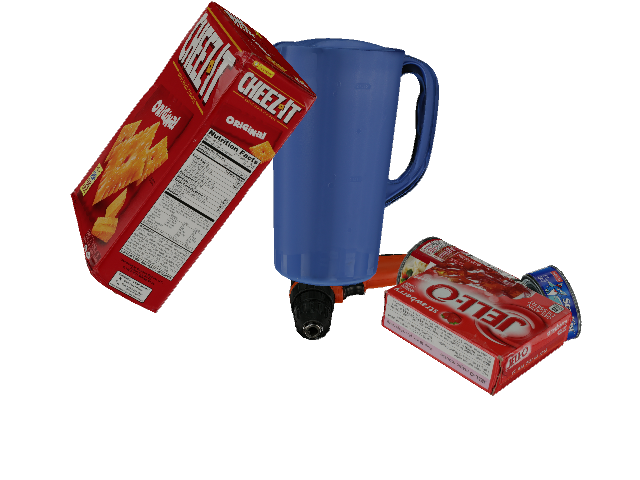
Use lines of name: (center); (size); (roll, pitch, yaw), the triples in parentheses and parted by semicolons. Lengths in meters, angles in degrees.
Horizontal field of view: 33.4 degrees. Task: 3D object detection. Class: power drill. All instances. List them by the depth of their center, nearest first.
power drill: (0.057, 0.053, 1.235); (0.187, 0.057, 0.184); (-2, 28, 0)

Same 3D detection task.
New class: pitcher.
pitcher: (0.022, -0.082, 1.085); (0.149, 0.243, 0.144); (11, 15, 32)

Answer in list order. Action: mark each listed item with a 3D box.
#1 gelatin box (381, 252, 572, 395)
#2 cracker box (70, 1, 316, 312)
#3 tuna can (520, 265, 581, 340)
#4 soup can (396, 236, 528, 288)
gelatin box: (0.093, 0.047, 0.642); (0.089, 0.030, 0.073); (30, 39, 35)
cracker box: (-0.112, -0.073, 0.861); (0.072, 0.214, 0.164); (31, 13, -28)
tuna can: (0.254, 0.073, 1.184); (0.033, 0.086, 0.086); (-17, 3, -9)
soup can: (0.128, 0.046, 0.957); (0.068, 0.068, 0.102); (0, 21, -45)
